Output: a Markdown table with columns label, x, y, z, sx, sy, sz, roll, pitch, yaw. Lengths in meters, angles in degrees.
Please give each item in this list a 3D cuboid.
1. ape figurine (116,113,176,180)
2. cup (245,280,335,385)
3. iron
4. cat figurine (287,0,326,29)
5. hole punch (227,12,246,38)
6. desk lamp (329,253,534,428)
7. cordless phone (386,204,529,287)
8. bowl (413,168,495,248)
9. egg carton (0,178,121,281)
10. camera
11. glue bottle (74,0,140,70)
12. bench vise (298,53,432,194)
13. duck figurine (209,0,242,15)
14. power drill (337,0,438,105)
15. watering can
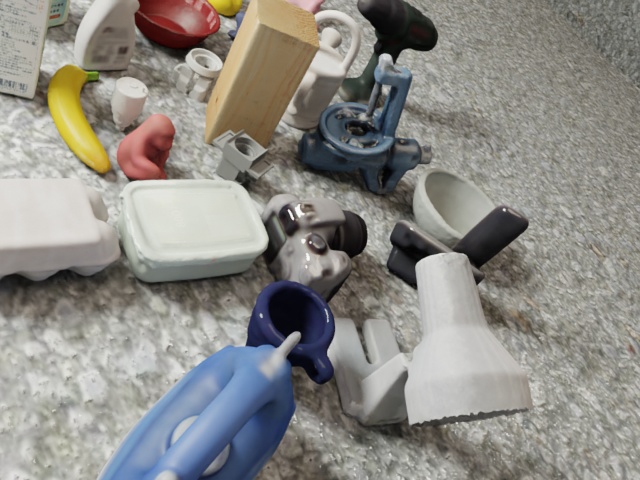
| label | x | y | z | sx | sy | sz | roll | pitch | yaw |
| --- | --- | --- | --- | --- | --- | --- | --- | --- | --- |
| ape figurine | -0.208 | -0.116 | 0.713 | 0.076 | 0.092 | 0.078 | 35 | 41 | -2 |
| cup | -0.035 | 0.115 | 0.617 | 0.092 | 0.095 | 0.117 | -14 | 62 | -42 |
| iron | -0.104 | 0.177 | 0.475 | 0.118 | 0.141 | 0.259 | 40 | 41 | 4 |
| cat figurine | -0.028 | -0.531 | 1.205 | 0.067 | 0.117 | 0.127 | -14 | 61 | -42 |
| hole punch | -0.095 | -0.382 | 1.039 | 0.109 | 0.091 | 0.101 | -12 | 60 | -41 |
| desk lamp | 0.107 | 0.126 | 0.617 | 0.118 | 0.213 | 0.203 | 7 | 49 | -30 |
| cordless phone | 0.194 | -0.007 | 0.823 | 0.148 | 0.185 | 0.094 | 31 | 41 | -6 |
| bowl | 0.215 | -0.036 | 0.951 | 0.168 | 0.074 | 0.167 | 20 | 44 | -19 |
| egg carton | -0.285 | -0.009 | 0.576 | 0.151 | 0.069 | 0.107 | -7 | 57 | -39 |
| camera | 0.007 | 0.003 | 0.747 | 0.137 | 0.100 | 0.143 | -4 | 55 | -38 |
| glue bottle | -0.281 | -0.310 | 0.779 | 0.078 | 0.173 | 0.037 | -16 | 62 | -43 |
| bench vise | 0.095 | -0.184 | 0.891 | 0.208 | 0.219 | 0.121 | -2 | 54 | -36 |
| duck figurine | -0.175 | -0.486 | 1.085 | 0.078 | 0.086 | 0.104 | 15 | 45 | -24 |
| power drill | 0.112 | -0.353 | 1.070 | 0.230 | 0.208 | 0.075 | -13 | 61 | -42 |
| watering can | -0.005 | -0.291 | 0.940 | 0.101 | 0.194 | 0.172 | 13 | 46 | -25 |
